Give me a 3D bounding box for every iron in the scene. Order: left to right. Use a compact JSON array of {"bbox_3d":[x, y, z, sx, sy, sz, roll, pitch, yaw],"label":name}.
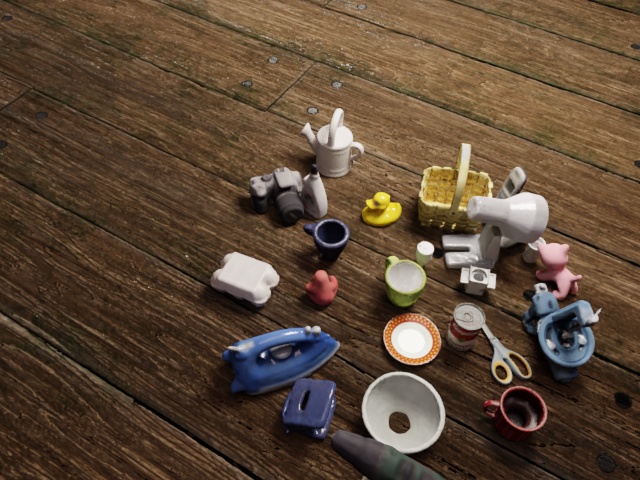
[{"bbox_3d":[-0.077,0.228,1.212,0.258,0.141,0.118,-16,54,-13],"label":"iron"}]

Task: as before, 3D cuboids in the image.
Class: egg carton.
[{"bbox_3d":[-0.177,0.093,1.358,0.150,0.069,0.107,18,54,12],"label":"egg carton"}]

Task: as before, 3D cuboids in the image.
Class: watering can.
[{"bbox_3d":[0.032,-0.272,1.569,0.173,0.194,0.101,-2,52,-3],"label":"watering can"}]

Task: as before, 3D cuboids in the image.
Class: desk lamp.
[{"bbox_3d":[0.417,-0.025,1.379,0.203,0.214,0.118,-1,52,-2],"label":"desk lamp"}]

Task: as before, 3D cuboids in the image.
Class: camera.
[{"bbox_3d":[-0.104,-0.115,1.502,0.143,0.101,0.136,-13,54,-11],"label":"camera"}]

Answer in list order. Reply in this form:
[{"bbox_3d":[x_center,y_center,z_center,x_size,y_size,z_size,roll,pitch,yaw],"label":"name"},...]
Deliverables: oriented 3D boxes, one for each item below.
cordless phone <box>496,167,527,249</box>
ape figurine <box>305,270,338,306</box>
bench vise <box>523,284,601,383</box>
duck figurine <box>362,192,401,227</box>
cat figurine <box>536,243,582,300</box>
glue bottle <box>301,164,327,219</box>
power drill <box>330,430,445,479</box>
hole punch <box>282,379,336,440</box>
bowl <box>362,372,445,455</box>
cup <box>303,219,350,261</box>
[{"bbox_3d":[0.489,-0.080,1.442,0.094,0.185,0.147,-13,54,-11],"label":"cordless phone"},{"bbox_3d":[0.004,0.105,1.341,0.078,0.092,0.076,-1,52,-3],"label":"ape figurine"},{"bbox_3d":[0.507,0.174,1.224,0.122,0.220,0.207,-22,56,-17],"label":"bench vise"},{"bbox_3d":[0.164,-0.089,1.500,0.104,0.086,0.077,-7,53,-7],"label":"duck figurine"},{"bbox_3d":[0.575,0.062,1.377,0.067,0.118,0.127,-24,57,-19],"label":"cat figurine"},{"bbox_3d":[-0.016,-0.132,1.472,0.078,0.173,0.037,37,60,24],"label":"glue bottle"},{"bbox_3d":[0.120,0.430,1.021,0.229,0.208,0.076,19,54,13],"label":"power drill"},{"bbox_3d":[-0.023,0.338,1.161,0.101,0.091,0.109,13,53,9],"label":"hole punch"},{"bbox_3d":[0.164,0.360,1.161,0.167,0.075,0.167,1,52,-1],"label":"bowl"},{"bbox_3d":[0.013,0.005,1.417,0.117,0.095,0.092,17,54,11],"label":"cup"}]
